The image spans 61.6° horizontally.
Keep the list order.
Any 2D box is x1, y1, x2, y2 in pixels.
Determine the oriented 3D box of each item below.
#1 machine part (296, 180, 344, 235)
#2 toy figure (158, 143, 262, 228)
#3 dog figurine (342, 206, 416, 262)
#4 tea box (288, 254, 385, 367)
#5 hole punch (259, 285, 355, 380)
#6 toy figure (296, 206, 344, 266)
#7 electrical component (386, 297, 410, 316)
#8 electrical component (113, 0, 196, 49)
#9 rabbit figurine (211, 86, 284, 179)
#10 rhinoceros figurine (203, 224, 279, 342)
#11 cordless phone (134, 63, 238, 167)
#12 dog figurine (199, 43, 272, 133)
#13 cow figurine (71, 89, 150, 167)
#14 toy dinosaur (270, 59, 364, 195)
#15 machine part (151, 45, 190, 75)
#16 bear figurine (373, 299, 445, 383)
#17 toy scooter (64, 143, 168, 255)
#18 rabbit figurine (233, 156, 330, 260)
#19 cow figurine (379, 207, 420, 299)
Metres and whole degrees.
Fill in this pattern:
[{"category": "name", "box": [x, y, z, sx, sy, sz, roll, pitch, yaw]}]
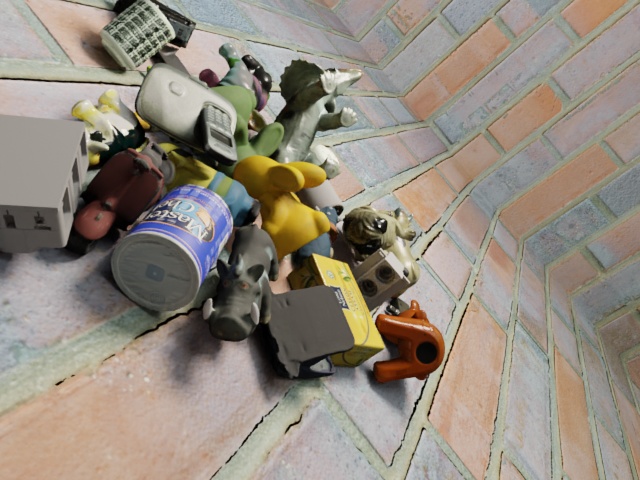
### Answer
[{"category": "machine part", "box": [-0.022, -0.114, 1.096, 0.079, 0.079, 0.243, 5, 51, -56]}, {"category": "toy figure", "box": [-0.173, -0.072, 0.782, 0.180, 0.082, 0.089, 27, 10, -13]}, {"category": "dog figurine", "box": [0.079, -0.028, 1.042, 0.173, 0.121, 0.190, 18, -6, 34]}, {"category": "tea box", "box": [0.024, 0.114, 0.869, 0.098, 0.068, 0.170, 18, 41, -49]}, {"category": "hole punch", "box": [-0.027, 0.135, 0.758, 0.116, 0.092, 0.142, -6, 56, -23]}, {"category": "toy figure", "box": [-0.003, -0.005, 0.978, 0.064, 0.058, 0.154, 43, 39, -18]}, {"category": "electrical component", "box": [0.168, 0.148, 1.105, 0.094, 0.021, 0.063, 34, 29, -28]}, {"category": "electrical component", "box": [-0.312, -0.426, 1.040, 0.134, 0.058, 0.115, 38, 21, 26]}, {"category": "rabbit figurine", "box": [-0.150, -0.168, 0.929, 0.159, 0.121, 0.170, -16, 93, -35]}, {"category": "rhinoceros figurine", "box": [-0.094, 0.056, 0.684, 0.073, 0.112, 0.190, 10, 38, -1]}, {"category": "cordless phone", "box": [-0.183, -0.161, 0.746, 0.146, 0.088, 0.184, 27, 19, -29]}, {"category": "dog figurine", "box": [-0.151, -0.265, 1.073, 0.191, 0.108, 0.219, 16, 46, -54]}, {"category": "cow figurine", "box": [-0.292, -0.129, 0.704, 0.098, 0.068, 0.167, 48, 26, -17]}, {"category": "toy dinosaur", "box": [-0.045, -0.188, 1.022, 0.131, 0.404, 0.192, 31, -10, -33]}, {"category": "machine part", "box": [-0.271, -0.311, 1.015, 0.084, 0.039, 0.139, -3, 58, -53]}, {"category": "bear figurine", "box": [0.149, 0.172, 0.963, 0.132, 0.120, 0.196, 1, 6, -5]}, {"category": "toy scooter", "box": [-0.227, -0.067, 0.638, 0.075, 0.135, 0.184, 40, 26, -16]}, {"category": "rabbit figurine", "box": [-0.071, -0.062, 0.848, 0.122, 0.162, 0.173, -24, 81, -54]}, {"category": "cow figurine", "box": [0.156, 0.015, 1.148, 0.085, 0.127, 0.195, 26, 36, -46]}]
